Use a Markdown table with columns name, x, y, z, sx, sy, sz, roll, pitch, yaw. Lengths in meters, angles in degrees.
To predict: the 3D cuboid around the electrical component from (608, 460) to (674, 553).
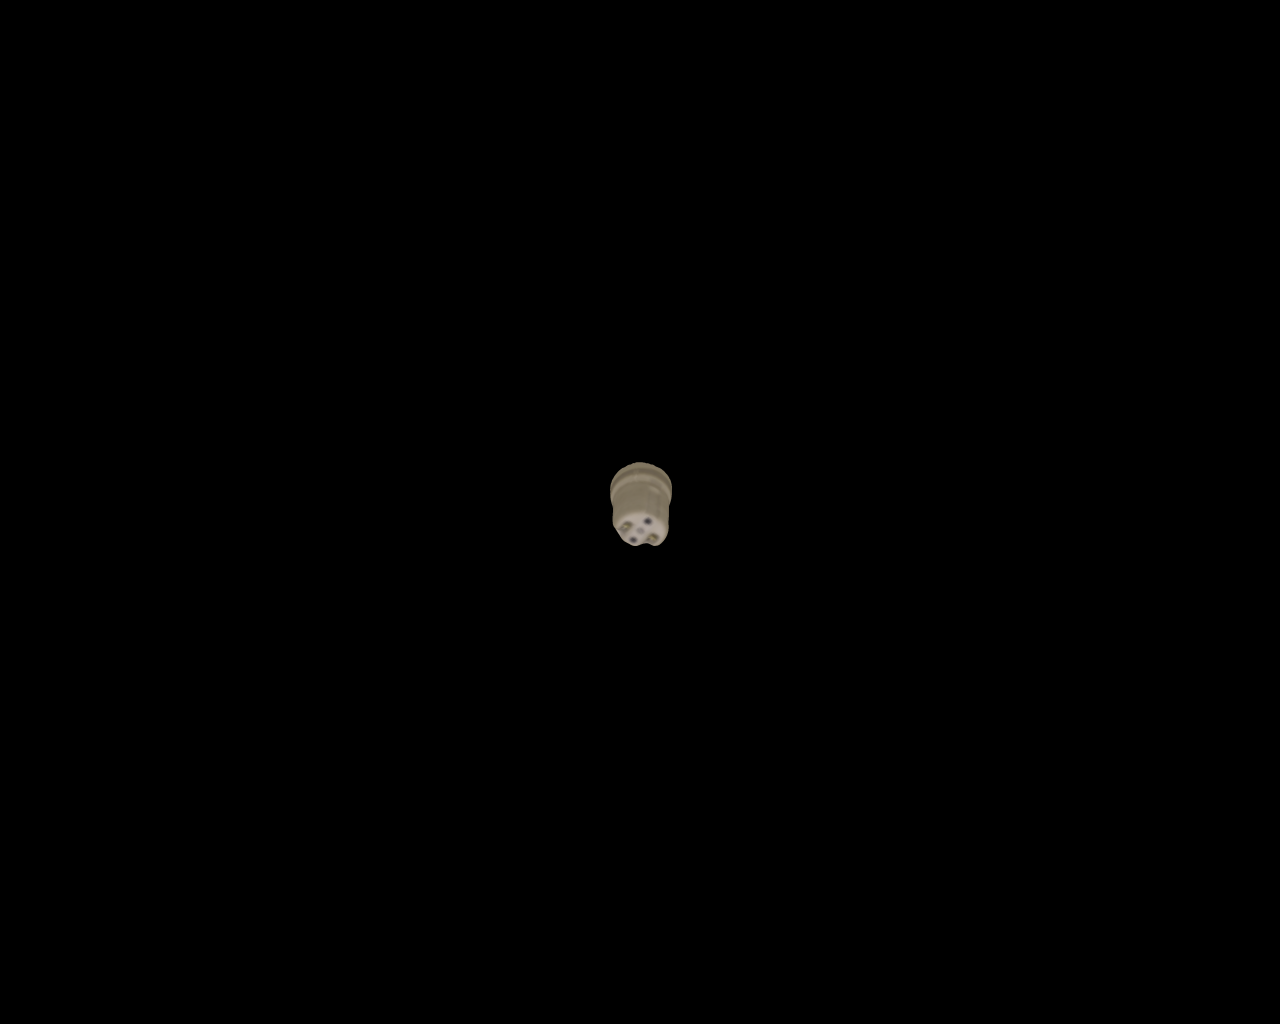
| name | x | y | z | sx | sy | sz | roll | pitch | yaw |
| --- | --- | --- | --- | --- | --- | --- | --- | --- | --- |
| electrical component | 0.001 | -0.003 | 0.650 | 0.040 | 0.040 | 0.046 | 0 | 38 | 0 |
